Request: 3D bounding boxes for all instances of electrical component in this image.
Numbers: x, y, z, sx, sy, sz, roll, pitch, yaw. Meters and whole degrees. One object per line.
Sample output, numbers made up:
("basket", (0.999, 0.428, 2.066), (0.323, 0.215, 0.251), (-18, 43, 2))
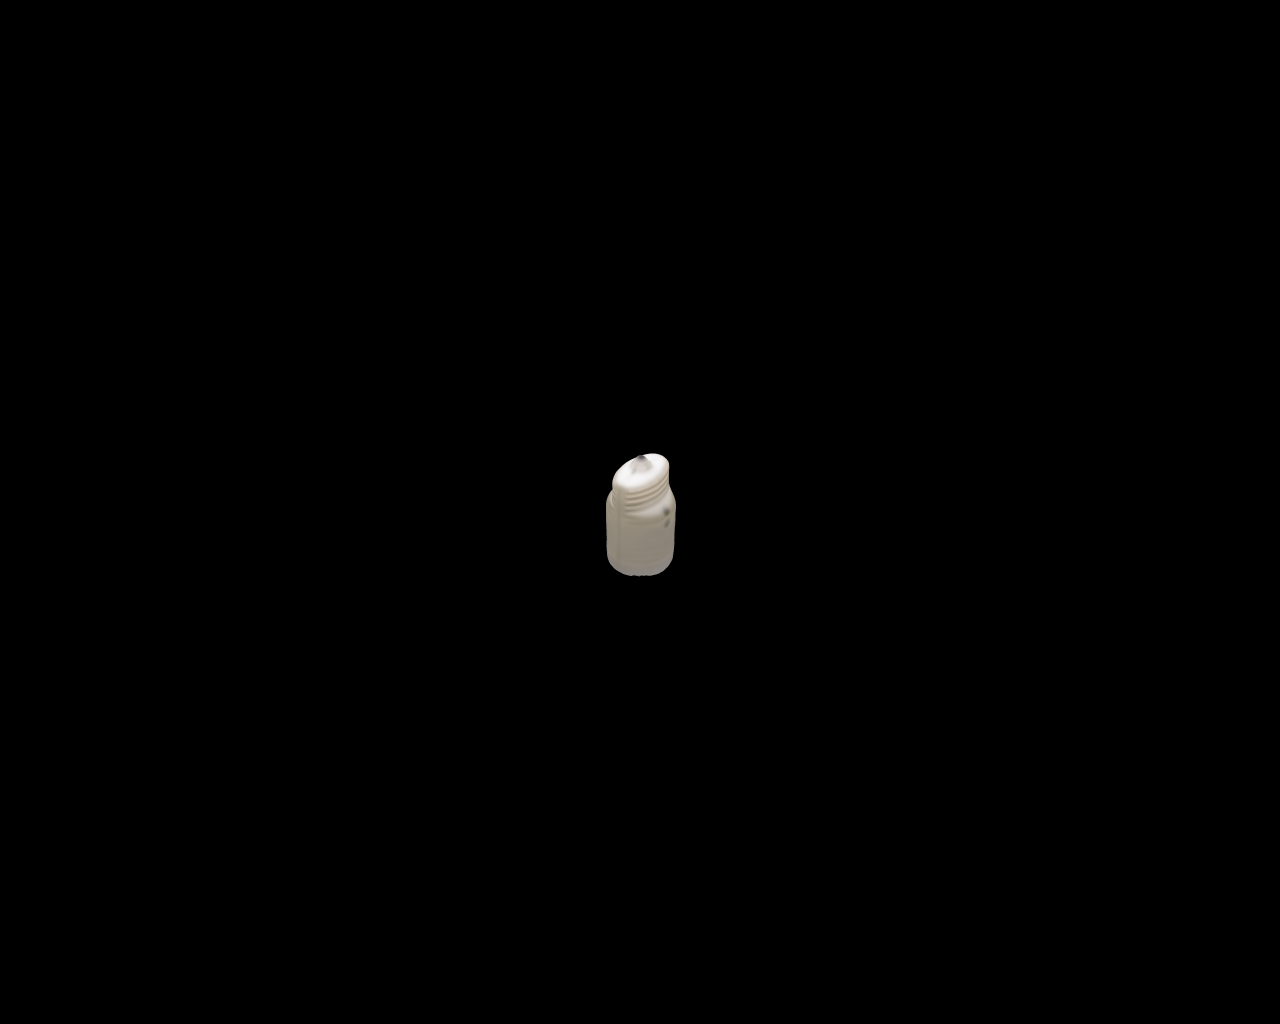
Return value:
("electrical component", (0.001, -0.003, 0.650), (0.043, 0.080, 0.043), (0, 39, 0))
